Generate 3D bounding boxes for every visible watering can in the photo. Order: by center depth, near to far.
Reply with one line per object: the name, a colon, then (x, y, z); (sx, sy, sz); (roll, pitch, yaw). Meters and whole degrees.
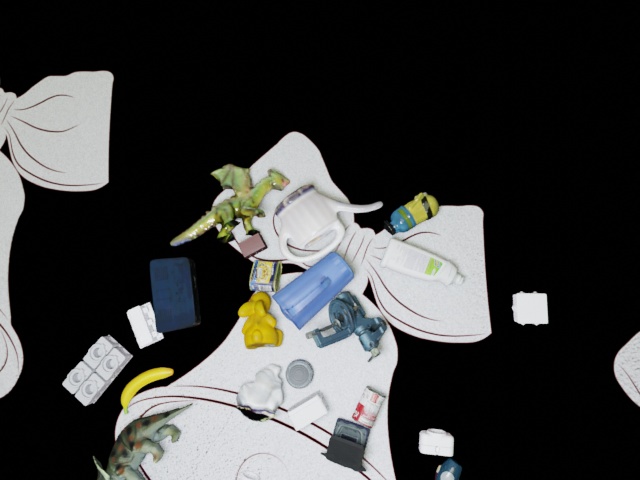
watering can: (0.005, -0.081, 1.616); (0.348, 0.103, 0.226); (-36, 80, -2)

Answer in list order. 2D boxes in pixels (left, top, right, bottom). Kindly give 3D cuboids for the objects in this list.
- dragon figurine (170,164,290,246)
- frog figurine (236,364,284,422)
dragon figurine: (-0.295, -0.130, 1.663); (0.410, 0.120, 0.247); (-12, 64, 0)
frog figurine: (-0.176, 0.459, 1.560); (0.137, 0.120, 0.163); (3, 46, 12)
